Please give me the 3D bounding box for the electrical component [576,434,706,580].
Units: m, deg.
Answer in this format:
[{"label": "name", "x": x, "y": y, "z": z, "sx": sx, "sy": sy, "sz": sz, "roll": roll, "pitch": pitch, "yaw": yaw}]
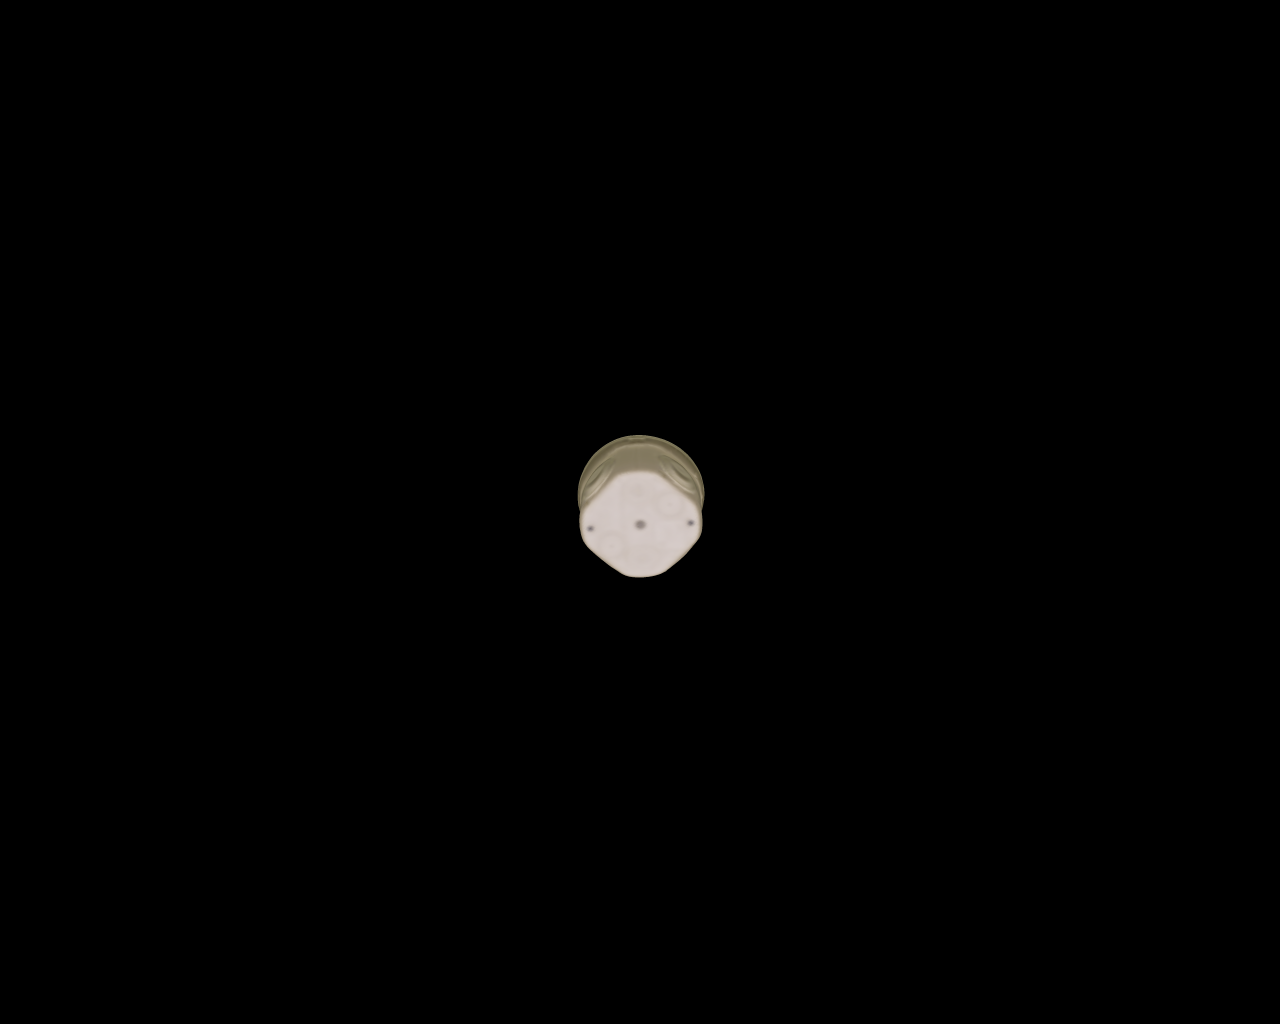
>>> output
[{"label": "electrical component", "x": 0.001, "y": -0.003, "z": 0.650, "sx": 0.080, "sy": 0.080, "sz": 0.051, "roll": 0, "pitch": 25, "yaw": 0}]
